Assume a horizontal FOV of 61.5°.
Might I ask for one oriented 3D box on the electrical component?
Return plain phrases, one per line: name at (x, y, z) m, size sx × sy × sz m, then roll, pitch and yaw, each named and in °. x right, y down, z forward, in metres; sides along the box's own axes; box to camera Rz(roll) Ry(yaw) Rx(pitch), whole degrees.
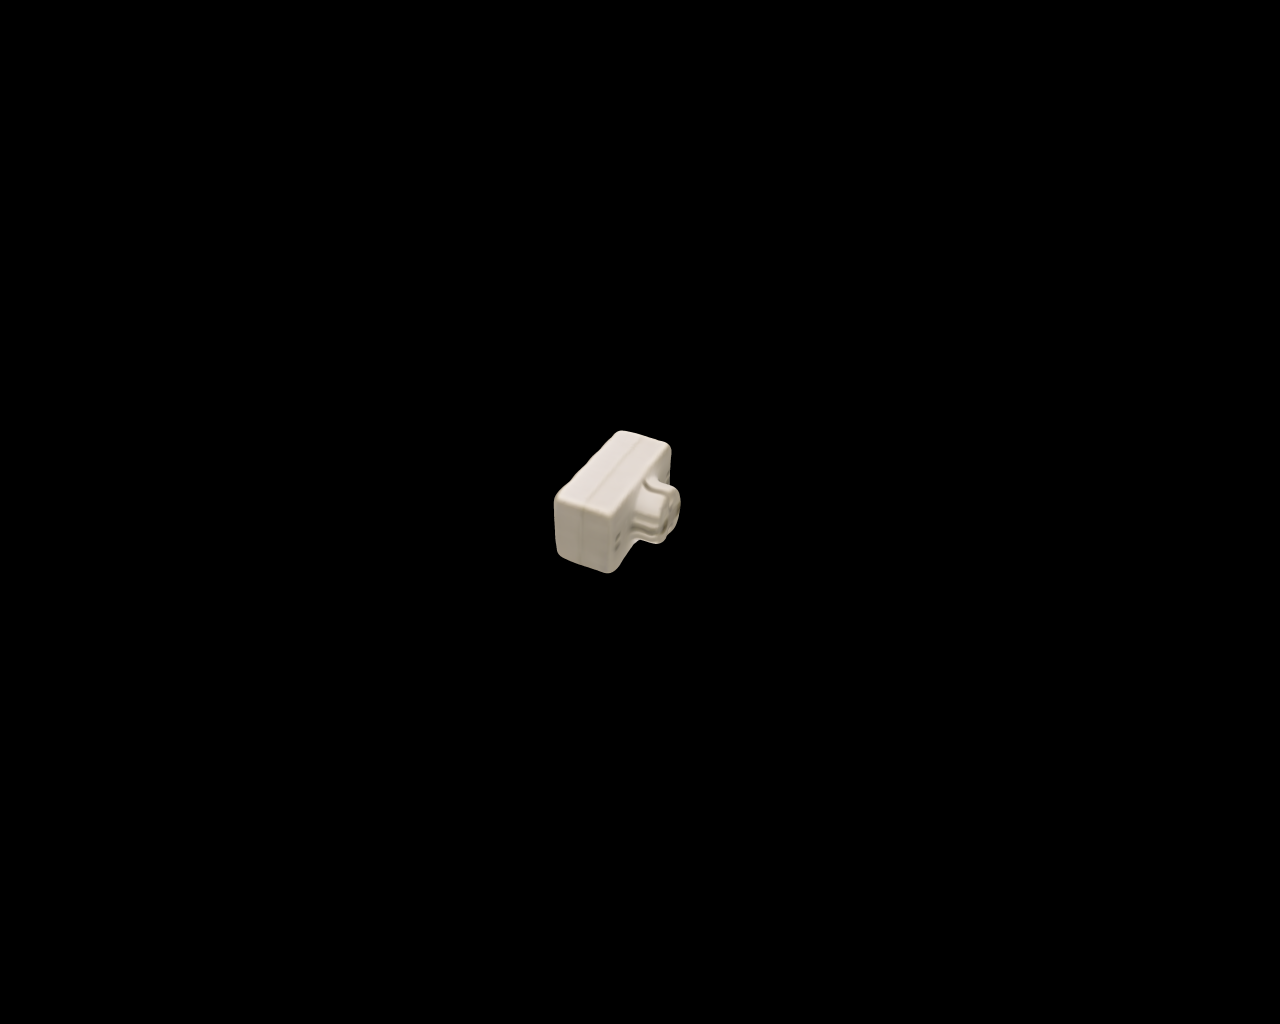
electrical component at (0.001, -0.003, 0.650) m, size 0.076 × 0.047 × 0.083 m, roll 17°, pitch 42°, yaw 21°
